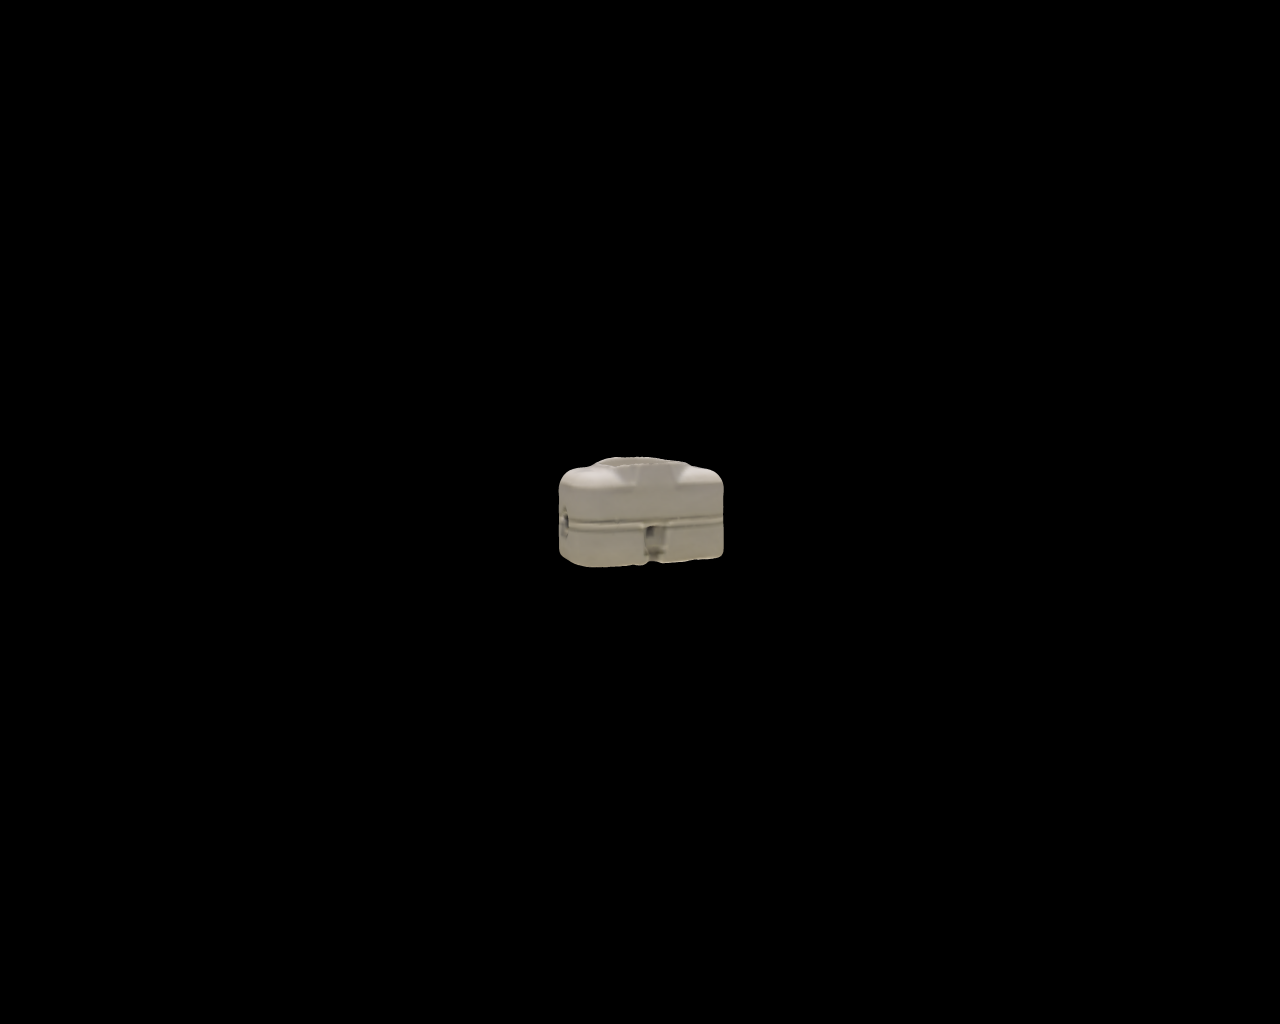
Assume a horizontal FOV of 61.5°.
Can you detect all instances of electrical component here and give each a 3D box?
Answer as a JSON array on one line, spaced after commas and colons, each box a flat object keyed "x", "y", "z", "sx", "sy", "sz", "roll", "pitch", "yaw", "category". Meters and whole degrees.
[{"x": 0.001, "y": -0.003, "z": 0.650, "sx": 0.095, "sy": 0.059, "sz": 0.054, "roll": -2, "pitch": 8, "yaw": -18, "category": "electrical component"}]
